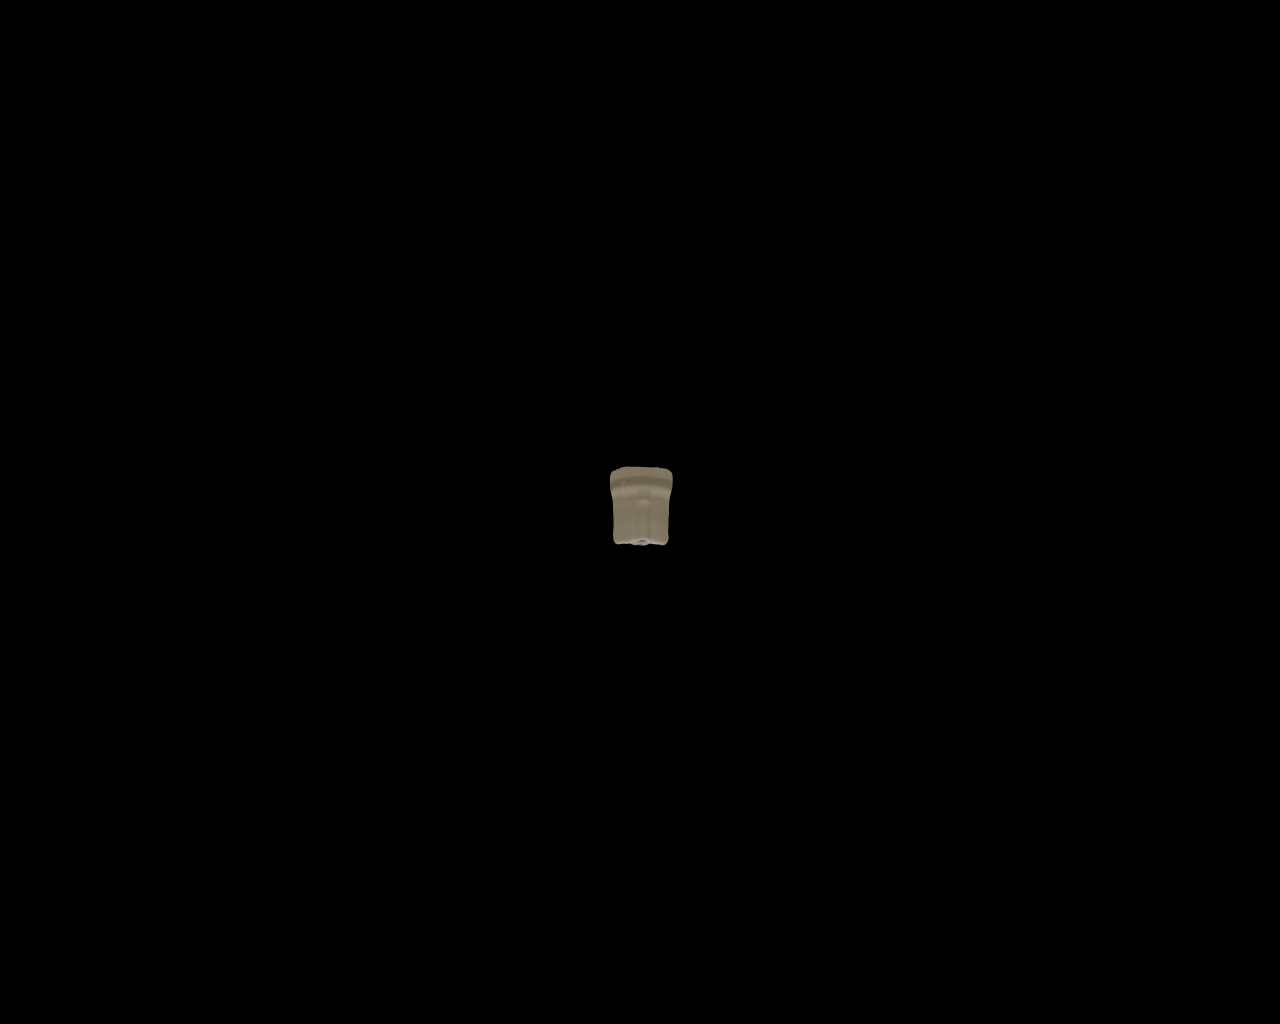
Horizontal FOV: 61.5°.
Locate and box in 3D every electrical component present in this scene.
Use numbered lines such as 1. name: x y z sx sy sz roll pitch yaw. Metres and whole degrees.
1. electrical component: 0.001 -0.003 0.650 0.040 0.046 0.040 0 -11 0
